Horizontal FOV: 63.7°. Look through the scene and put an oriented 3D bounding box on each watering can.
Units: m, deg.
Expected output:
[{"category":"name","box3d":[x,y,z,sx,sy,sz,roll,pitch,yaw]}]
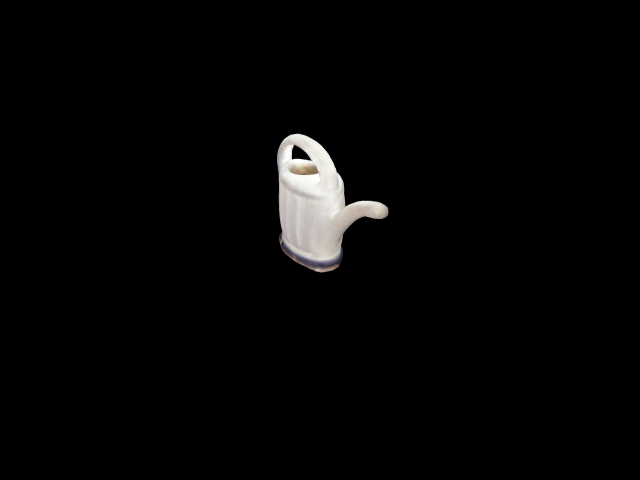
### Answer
[{"category":"watering can","box3d":[0.003,-0.043,0.850,0.104,0.219,0.353,-13,33,-22]}]
